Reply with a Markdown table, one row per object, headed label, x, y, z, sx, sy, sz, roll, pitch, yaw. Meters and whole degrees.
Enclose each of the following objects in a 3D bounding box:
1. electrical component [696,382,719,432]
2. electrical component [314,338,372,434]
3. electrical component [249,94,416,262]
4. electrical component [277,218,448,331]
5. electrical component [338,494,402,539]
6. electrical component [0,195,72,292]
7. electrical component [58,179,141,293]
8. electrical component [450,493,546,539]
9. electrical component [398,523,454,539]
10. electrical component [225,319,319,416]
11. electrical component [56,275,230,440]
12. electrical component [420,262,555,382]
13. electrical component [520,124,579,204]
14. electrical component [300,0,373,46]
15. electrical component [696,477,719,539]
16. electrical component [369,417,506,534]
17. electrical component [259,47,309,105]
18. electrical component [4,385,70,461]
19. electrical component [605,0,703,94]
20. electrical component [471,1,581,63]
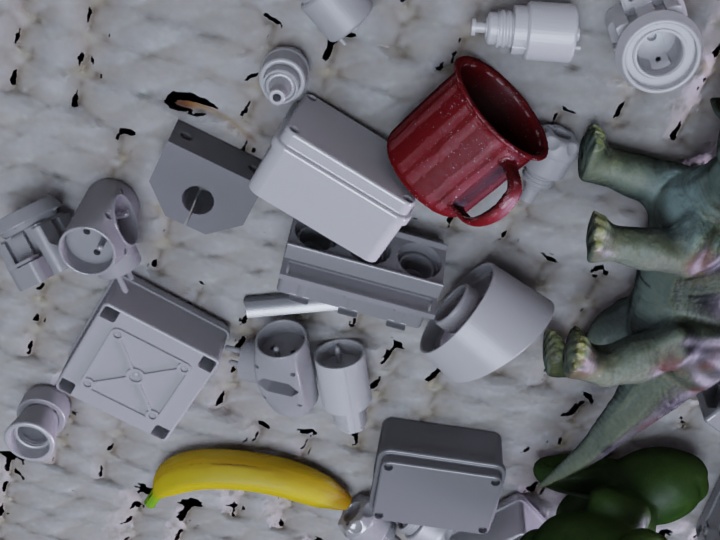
| label | x | y | z | sx | sy | sz | roll | pitch | yaw |
| --- | --- | --- | --- | --- | --- | --- | --- | --- | --- |
| electrical component | 0.340 | 0.107 | 0.898 | 0.076 | 0.047 | 0.083 | 35 | 118 | -16 |
| electrical component | -0.012 | 0.104 | 0.926 | 0.043 | 0.043 | 0.081 | -4 | 121 | 7 |
| electrical component | -0.015 | -0.069 | 0.791 | 0.113 | 0.078 | 0.057 | 31 | 122 | -8 |
| electrical component | 0.000 | 0.000 | 0.843 | 0.121 | 0.078 | 0.063 | 15 | 137 | -5 |
| electrical component | 0.013 | 0.244 | 1.013 | 0.043 | 0.043 | 0.062 | -37 | 114 | 24 |
| electrical component | -0.253 | -0.023 | 0.849 | 0.058 | 0.078 | 0.057 | -24 | 99 | 19 |
| electrical component | -0.196 | -0.019 | 0.842 | 0.044 | 0.077 | 0.079 | -13 | 121 | 12 |
| electrical component | 0.139 | 0.281 | 1.019 | 0.109 | 0.056 | 0.108 | -33 | 115 | 22 |
| electrical component | 0.054 | 0.232 | 1.002 | 0.062 | 0.043 | 0.043 | 31 | 120 | -13 |
| electrical component | -0.078 | 0.080 | 0.913 | 0.079 | 0.043 | 0.077 | 11 | 137 | 19 |
| electrical component | -0.184 | 0.073 | 0.912 | 0.109 | 0.056 | 0.108 | 29 | 120 | -13 |
| electrical component | 0.097 | 0.044 | 0.850 | 0.064 | 0.099 | 0.099 | 38 | 118 | -11 |
| electrical component | 0.138 | -0.077 | 0.805 | 0.035 | 0.035 | 0.061 | 19 | 125 | -8 |
| electrical component | -0.026 | -0.193 | 0.740 | 0.040 | 0.040 | 0.078 | -34 | 114 | 23 |
| electrical component | 0.344 | 0.233 | 0.942 | 0.056 | 0.108 | 0.108 | 12 | 122 | 0 |
| electrical component | 0.068 | 0.185 | 0.963 | 0.113 | 0.057 | 0.078 | 8 | 123 | -1 |
| electrical component | -0.055 | -0.135 | 0.767 | 0.035 | 0.061 | 0.035 | 2 | 122 | 3 |
| electrical component | -0.287 | 0.135 | 0.959 | 0.045 | 0.055 | 0.045 | 2 | 123 | 3 |
| electrical component | 0.202 | -0.156 | 0.737 | 0.058 | 0.057 | 0.078 | -18 | 119 | 15 |
| electrical component | 0.116 | -0.166 | 0.746 | 0.078 | 0.040 | 0.040 | 4 | 123 | 1 |
